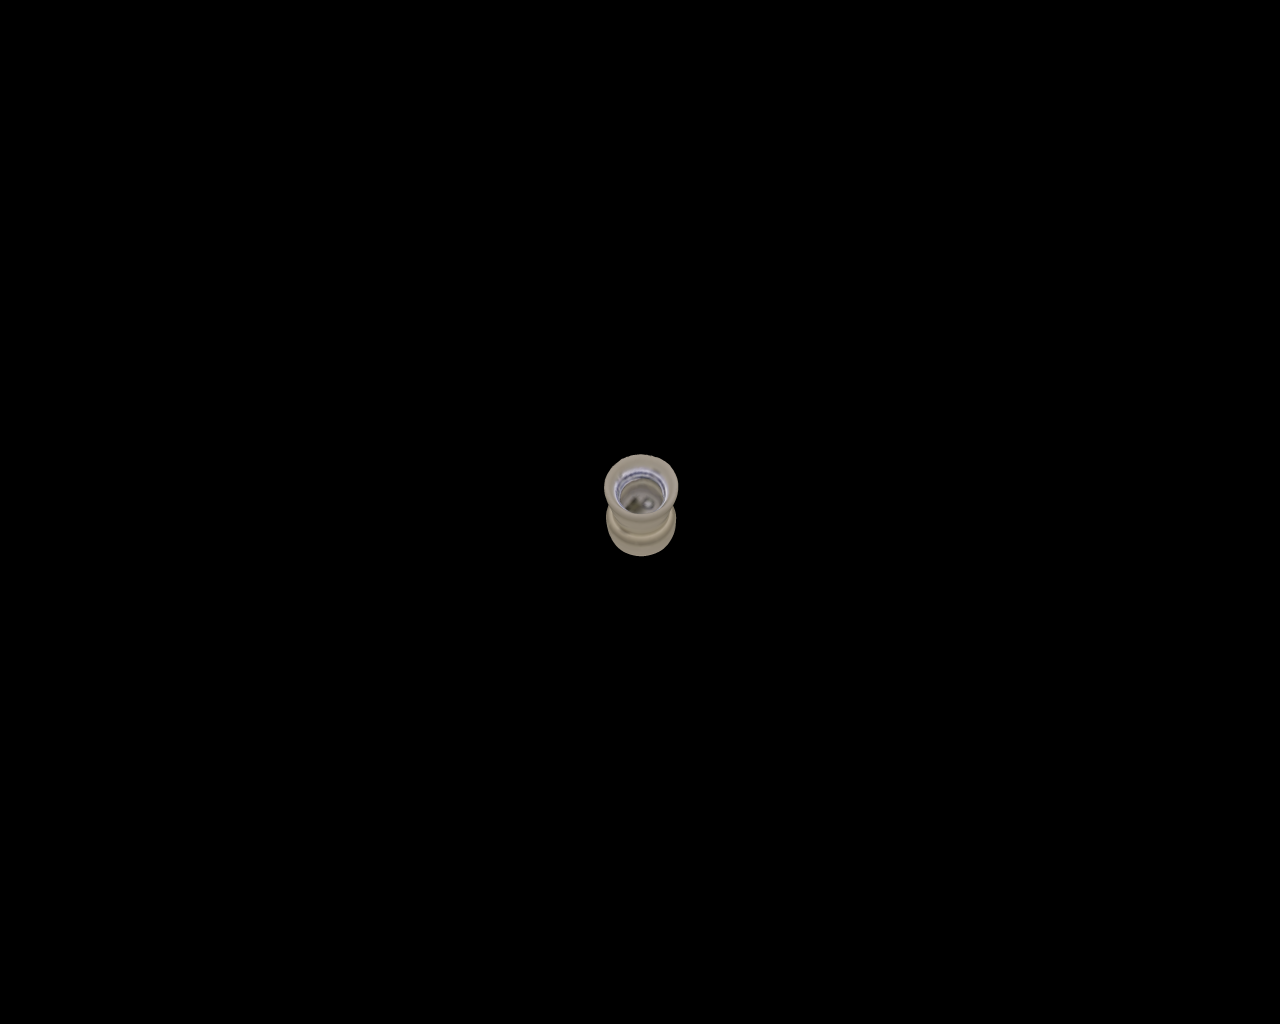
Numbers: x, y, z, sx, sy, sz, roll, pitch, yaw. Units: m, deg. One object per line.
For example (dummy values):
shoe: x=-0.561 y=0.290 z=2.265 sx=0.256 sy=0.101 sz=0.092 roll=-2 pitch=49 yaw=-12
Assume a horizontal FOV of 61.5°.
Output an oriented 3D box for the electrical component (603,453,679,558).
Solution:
electrical component: x=0.001 y=-0.003 z=0.650 sx=0.045 sy=0.045 sz=0.055 roll=0 pitch=-30 yaw=0
